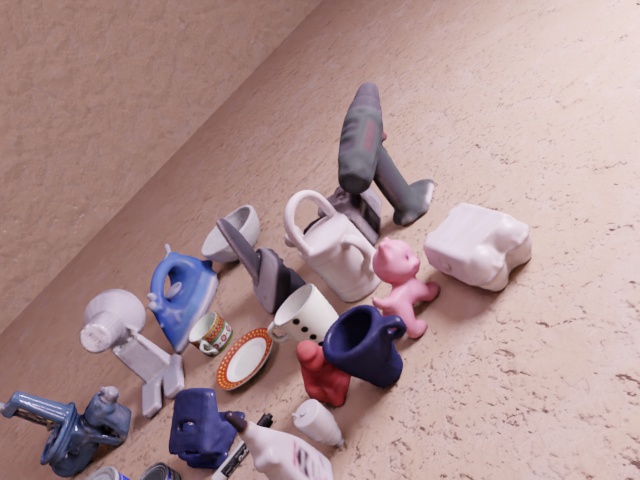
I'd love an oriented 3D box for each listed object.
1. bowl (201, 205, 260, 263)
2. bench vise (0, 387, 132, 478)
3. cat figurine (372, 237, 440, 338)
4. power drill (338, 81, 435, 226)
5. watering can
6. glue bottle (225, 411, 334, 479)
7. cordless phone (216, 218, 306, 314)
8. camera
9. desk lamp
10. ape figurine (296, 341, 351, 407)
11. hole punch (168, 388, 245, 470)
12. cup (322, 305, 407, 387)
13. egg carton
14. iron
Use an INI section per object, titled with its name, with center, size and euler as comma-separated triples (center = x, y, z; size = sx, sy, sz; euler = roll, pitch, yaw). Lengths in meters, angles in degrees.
[bowl]
center = -0.201, -0.001, 1.378
size = 0.167, 0.075, 0.167
euler = -33, 27, 20
[bench vise]
center = -0.488, 0.333, 1.098
size = 0.207, 0.220, 0.121
euler = -47, 26, -9
[cat figurine]
center = 0.104, 0.056, 0.796
size = 0.067, 0.118, 0.128
euler = -17, 36, 43
[power drill]
center = 0.109, -0.138, 0.986
size = 0.075, 0.209, 0.230
euler = -22, 32, 37
[watering can]
center = 0.007, 0.005, 0.926
size = 0.172, 0.194, 0.101
euler = -21, 33, 38
[glue bottle]
center = -0.048, 0.246, 0.653
size = 0.037, 0.173, 0.078
euler = -36, 26, 14
[cordless phone]
center = -0.126, 0.042, 1.070
size = 0.094, 0.185, 0.147
euler = -47, 26, -8
[camera]
center = 0.034, -0.041, 1.069
size = 0.136, 0.101, 0.143
euler = -27, 29, 29
[desk lamp]
center = -0.379, 0.211, 1.138
size = 0.118, 0.214, 0.202
euler = -43, 25, 0
[ape figurine]
center = 0.000, 0.175, 0.790
size = 0.078, 0.092, 0.076
euler = -44, 25, -2
[hole punch]
center = -0.186, 0.290, 0.880
size = 0.108, 0.091, 0.101
euler = -19, 34, 41
[cup]
center = 0.075, 0.140, 0.734
size = 0.117, 0.095, 0.092
euler = -26, 30, 32
[egg carton]
center = 0.209, 0.009, 0.776
size = 0.107, 0.069, 0.150
euler = -47, 25, -8
[iron]
center = -0.329, 0.122, 1.291
size = 0.118, 0.142, 0.258
euler = -31, 28, 23
